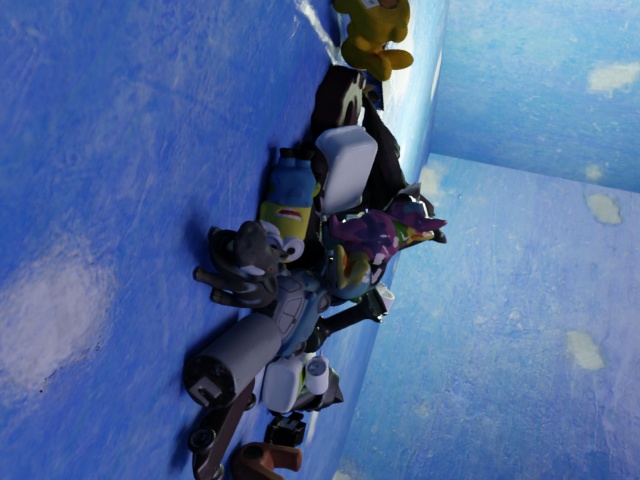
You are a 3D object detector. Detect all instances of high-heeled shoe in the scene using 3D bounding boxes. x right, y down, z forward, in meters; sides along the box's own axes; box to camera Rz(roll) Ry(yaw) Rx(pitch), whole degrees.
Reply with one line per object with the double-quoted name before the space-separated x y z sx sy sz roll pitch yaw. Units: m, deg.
"high-heeled shoe" -0.036 -0.051 0.955 0.248 0.086 0.145 115 -32 -51

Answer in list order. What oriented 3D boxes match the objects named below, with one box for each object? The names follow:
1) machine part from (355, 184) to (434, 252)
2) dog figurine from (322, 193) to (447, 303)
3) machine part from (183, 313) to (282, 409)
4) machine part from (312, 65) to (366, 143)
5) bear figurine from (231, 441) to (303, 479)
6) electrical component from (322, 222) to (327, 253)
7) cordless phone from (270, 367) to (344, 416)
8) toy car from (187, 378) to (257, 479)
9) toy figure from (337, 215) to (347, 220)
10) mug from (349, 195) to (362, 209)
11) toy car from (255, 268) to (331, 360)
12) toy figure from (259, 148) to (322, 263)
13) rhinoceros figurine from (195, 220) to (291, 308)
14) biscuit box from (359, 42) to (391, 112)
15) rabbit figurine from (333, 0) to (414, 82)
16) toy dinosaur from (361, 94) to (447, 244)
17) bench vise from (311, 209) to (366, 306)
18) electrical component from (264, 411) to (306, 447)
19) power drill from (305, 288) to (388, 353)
"machine part" 0.181 -0.063 1.406 0.201 0.201 0.087 33 53 -28
"dog figurine" 0.118 0.011 0.964 0.108 0.219 0.191 105 -22 -68
"machine part" -0.118 0.164 0.756 0.243 0.079 0.079 -34 136 -69
"machine part" 0.036 -0.238 1.025 0.179 0.056 0.179 15 90 -77
"bear figurine" -0.113 0.477 0.985 0.120 0.132 0.195 -30 126 -66
"electrical component" -0.002 -0.003 1.025 0.021 0.094 0.063 128 -19 -70
"cordless phone" -0.052 0.362 1.223 0.184 0.147 0.088 -16 85 -41
"toy car" -0.145 0.263 0.792 0.202 0.053 0.089 -65 158 -53
"toy figure" 0.028 0.010 1.219 0.058 0.064 0.154 -15 120 -61
"mug" 0.046 -0.123 1.119 0.110 0.081 0.107 -95 180 -65
"toy car" -0.062 0.117 0.918 0.102 0.109 0.161 33 81 -50
"toy figure" -0.046 -0.051 0.825 0.089 0.082 0.180 -21 121 -71
"rhinoceros figurine" -0.091 0.037 0.667 0.190 0.112 0.073 94 17 -64
"biscuit box" 0.122 -0.375 1.220 0.202 0.063 0.059 66 40 -68
"rabbit figurine" 0.098 -0.365 0.968 0.122 0.162 0.173 -39 178 -26
"toy dinosaur" 0.131 -0.159 1.130 0.192 0.131 0.404 98 -28 -81
"bench vise" 0.009 0.060 1.088 0.241 0.129 0.223 -64 160 -55
"electrical component" -0.072 0.427 1.211 0.119 0.075 0.047 -2 104 -79
"power drill" 0.043 0.176 1.210 0.232 0.207 0.086 -16 85 -74
